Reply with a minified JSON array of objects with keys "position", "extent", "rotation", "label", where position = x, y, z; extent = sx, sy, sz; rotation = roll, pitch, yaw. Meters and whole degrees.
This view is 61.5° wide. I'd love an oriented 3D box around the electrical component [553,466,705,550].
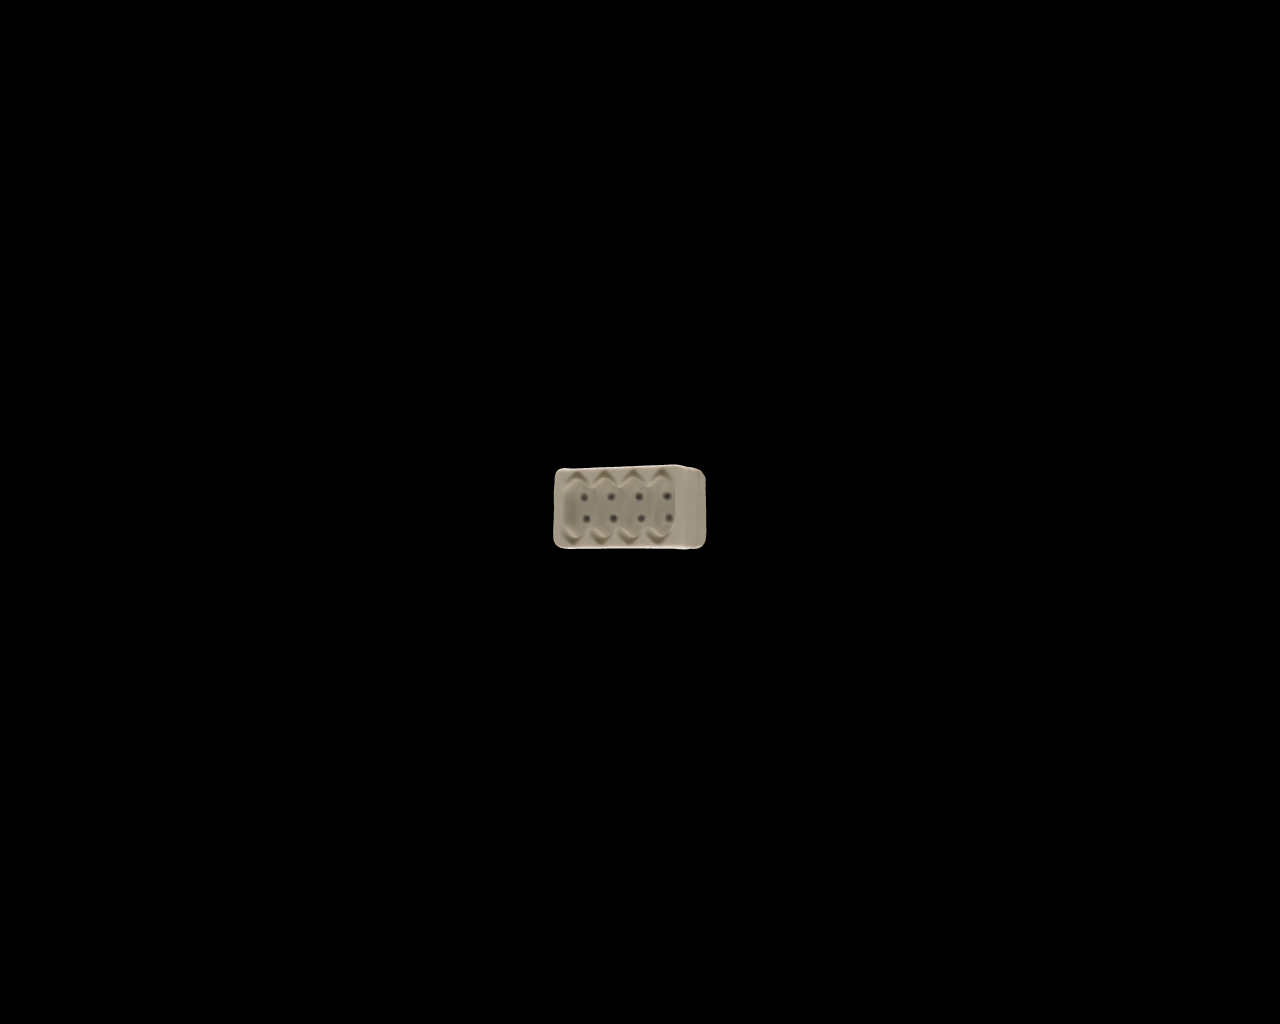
[{"position":[0.001,-0.003,0.650],"extent":[0.083,0.047,0.076],"rotation":[0,0,21],"label":"electrical component"}]
